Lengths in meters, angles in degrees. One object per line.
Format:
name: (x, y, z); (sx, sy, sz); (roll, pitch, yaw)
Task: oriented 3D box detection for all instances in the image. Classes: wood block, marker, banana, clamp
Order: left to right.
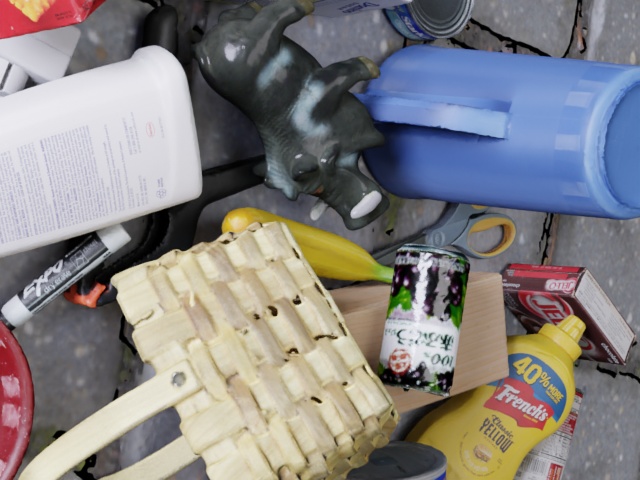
marker: (-0.175, 0.030, 0.686); (0.121, 0.020, 0.020); (-39, 118, -6)
clamp: (-0.115, -0.048, 0.745); (0.209, 0.036, 0.164); (-52, 122, -25)
banana: (-0.017, 0.002, 0.802); (0.197, 0.070, 0.037); (16, 76, -49)
wood block: (0.048, 0.084, 0.853); (0.205, 0.090, 0.091); (-11, 100, -38)

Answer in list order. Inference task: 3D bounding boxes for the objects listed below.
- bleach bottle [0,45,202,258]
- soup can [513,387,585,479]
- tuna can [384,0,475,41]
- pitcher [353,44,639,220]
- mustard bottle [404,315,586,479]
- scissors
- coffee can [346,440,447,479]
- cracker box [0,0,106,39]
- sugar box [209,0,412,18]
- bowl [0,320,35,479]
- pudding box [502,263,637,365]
bleach bottle: (-0.199, -0.039, 0.635); (0.250, 0.068, 0.102); (-18, 119, -22)
soup can: (0.202, 0.182, 1.000); (0.068, 0.069, 0.102); (25, 78, -38)
tuna can: (0.091, -0.213, 0.907); (0.085, 0.034, 0.086); (-3, 95, -39)
pitcher: (0.143, -0.084, 0.823); (0.149, 0.243, 0.145); (-42, 120, -23)
mustard bottle: (0.168, 0.142, 0.941); (0.096, 0.058, 0.191); (44, 81, -9)
scissors: (0.105, -0.021, 0.941); (0.201, 0.016, 0.096); (0, 94, -41)
coffee can: (0.053, 0.244, 0.859); (0.102, 0.103, 0.140); (-8, 98, -39)
cracker box: (-0.165, -0.248, 0.612); (0.164, 0.072, 0.213); (-63, 141, -51)
sugar box: (-0.026, -0.196, 0.774); (0.175, 0.094, 0.048); (-5, 95, -40)
bowl: (-0.254, 0.101, 0.627); (0.161, 0.055, 0.162); (-3, 95, -39)
pudding box: (0.231, 0.069, 1.003); (0.113, 0.090, 0.039); (45, 64, -32)
